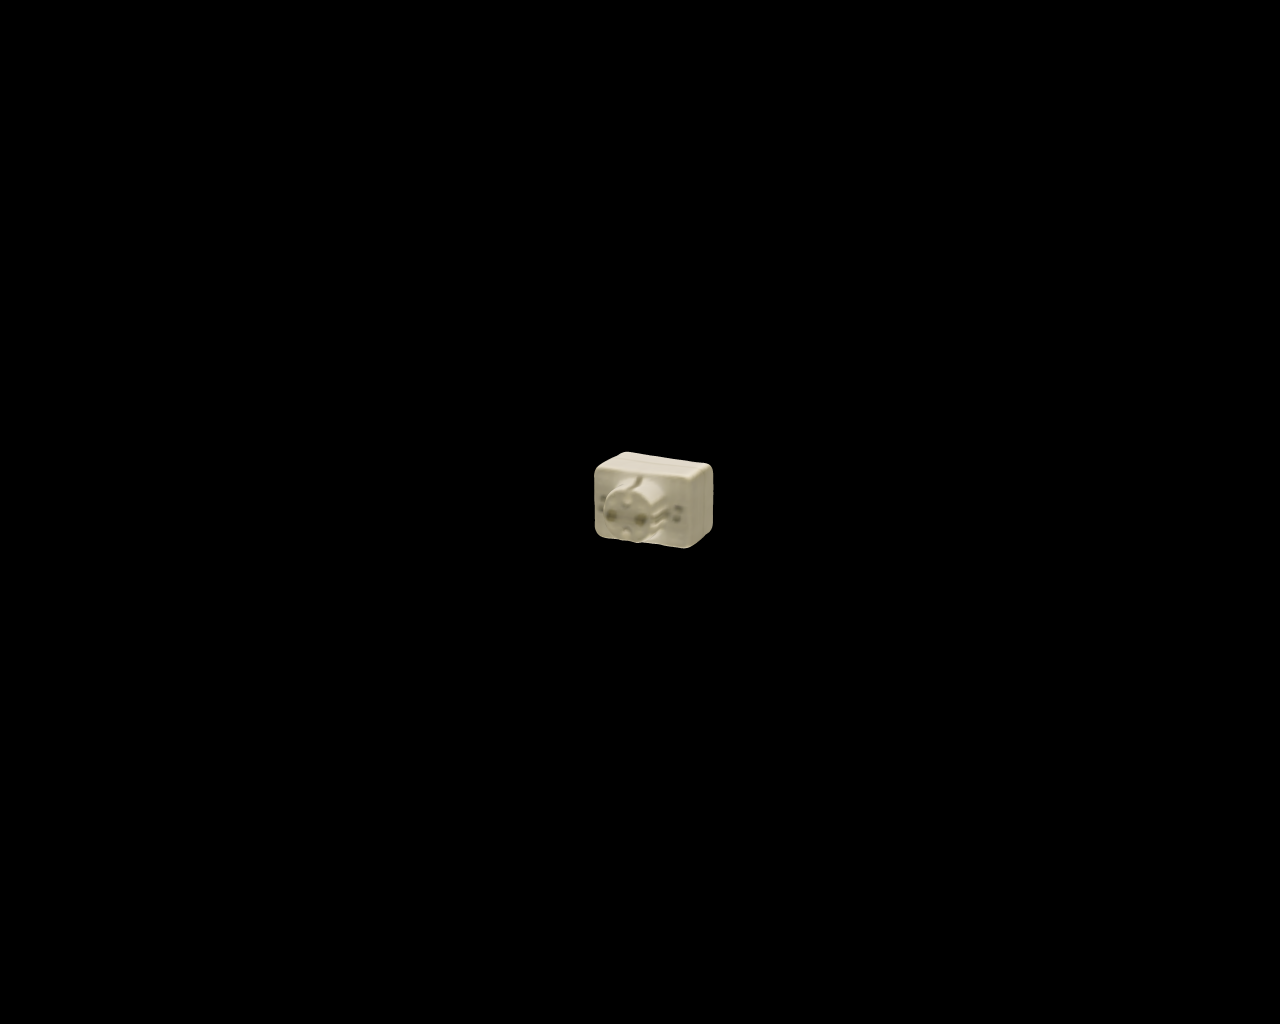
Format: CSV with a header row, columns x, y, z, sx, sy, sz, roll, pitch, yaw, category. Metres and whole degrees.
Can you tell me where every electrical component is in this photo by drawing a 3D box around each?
x,y,z,sx,sy,sz,roll,pitch,yaw,category
0.001,-0.003,0.650,0.066,0.047,0.077,8,20,24,electrical component
